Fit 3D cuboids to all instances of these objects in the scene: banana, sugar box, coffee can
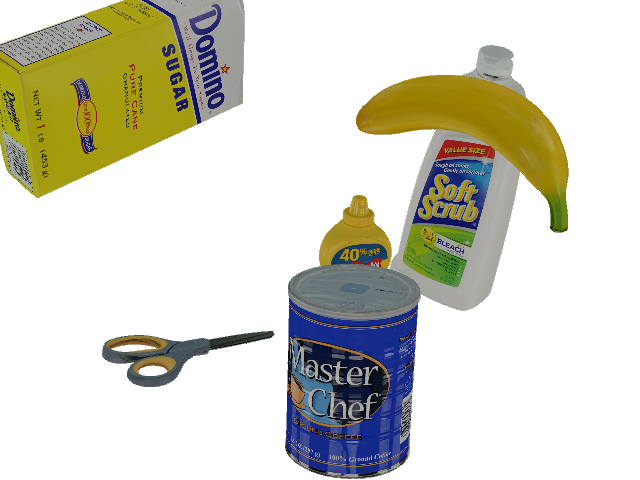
[{"bbox_3d":[0.095,-0.075,0.707,0.037,0.070,0.198,16,13,-44],"label":"banana"},{"bbox_3d":[-0.126,-0.105,0.698,0.175,0.093,0.048,-29,49,-33],"label":"sugar box"},{"bbox_3d":[0.024,0.101,0.846,0.103,0.140,0.103,2,19,-1],"label":"coffee can"}]

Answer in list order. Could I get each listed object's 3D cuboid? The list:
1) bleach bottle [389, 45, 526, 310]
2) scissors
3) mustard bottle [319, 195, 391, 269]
[{"bbox_3d":[0.131,-0.060,0.978,0.103,0.251,0.067,27,40,27],"label":"bleach bottle"},{"bbox_3d":[-0.134,0.126,1.159,0.201,0.016,0.096,1,27,-20],"label":"scissors"},{"bbox_3d":[0.045,0.031,1.409,0.096,0.192,0.058,-4,26,-16],"label":"mustard bottle"}]
